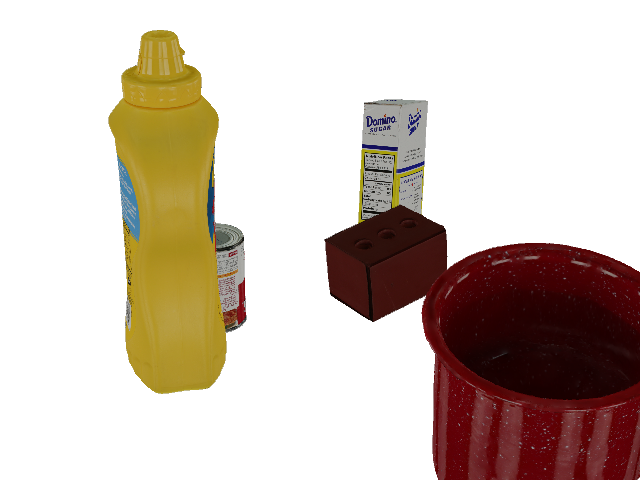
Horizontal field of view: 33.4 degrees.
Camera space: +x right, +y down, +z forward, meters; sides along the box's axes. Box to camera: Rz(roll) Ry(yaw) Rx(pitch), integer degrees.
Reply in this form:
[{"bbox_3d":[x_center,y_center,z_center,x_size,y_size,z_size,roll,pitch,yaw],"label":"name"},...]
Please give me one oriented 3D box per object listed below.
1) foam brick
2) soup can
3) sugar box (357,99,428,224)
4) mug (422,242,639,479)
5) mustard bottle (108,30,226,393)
[{"bbox_3d":[0.050,0.016,0.800,0.078,0.051,0.053,-25,36,-30],"label":"foam brick"},{"bbox_3d":[-0.116,0.041,1.160,0.068,0.102,0.068,0,25,0],"label":"soup can"},{"bbox_3d":[0.070,-0.050,1.054,0.048,0.176,0.093,4,10,21],"label":"sugar box"},{"bbox_3d":[0.096,0.062,0.407,0.117,0.081,0.093,7,37,12],"label":"mug"},{"bbox_3d":[-0.083,-0.019,0.584,0.058,0.192,0.096,-4,27,-10],"label":"mustard bottle"}]
